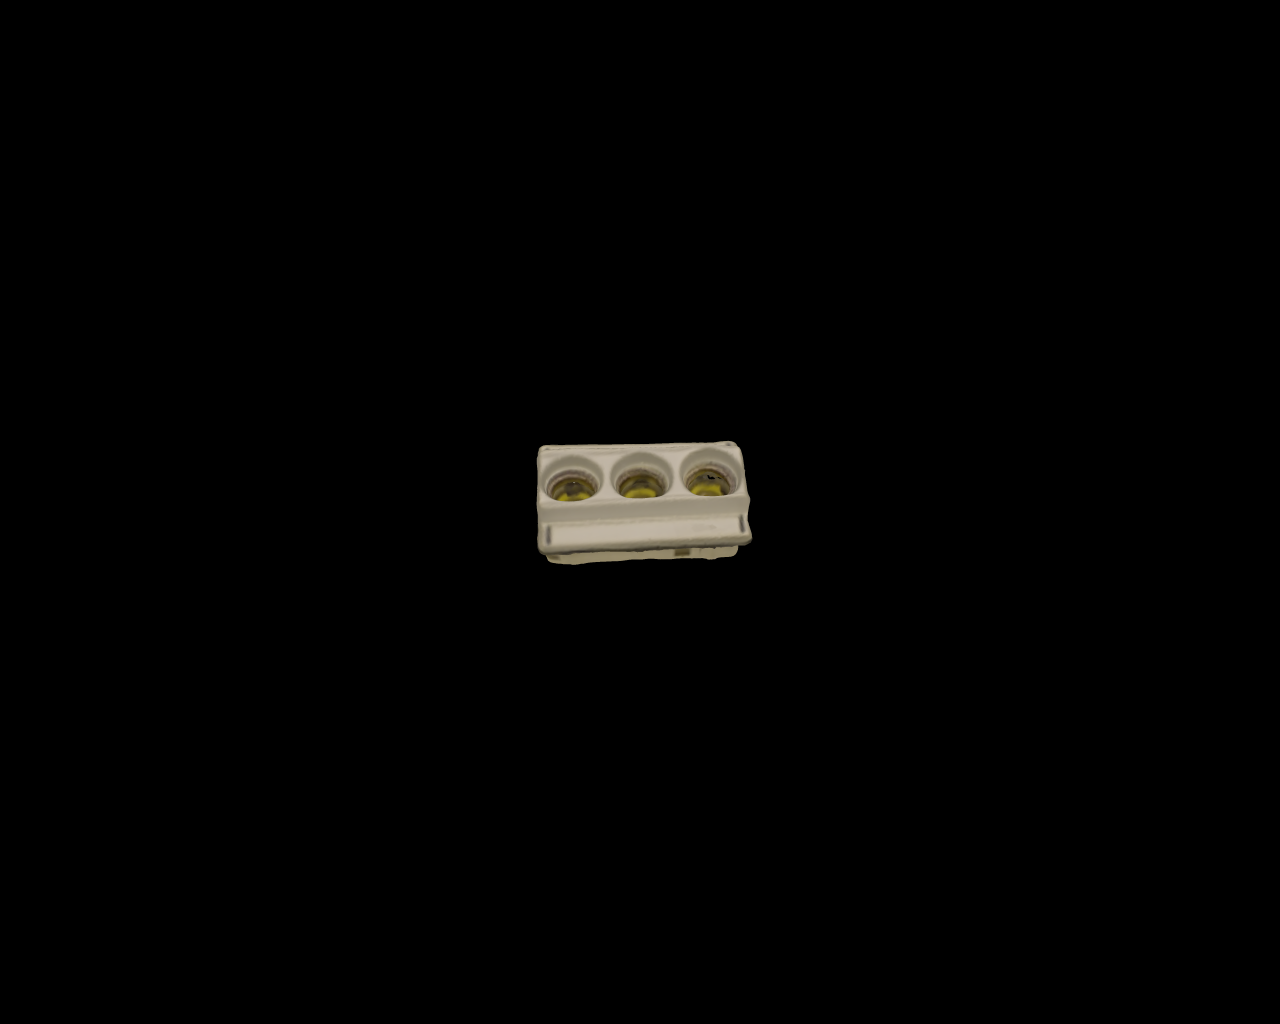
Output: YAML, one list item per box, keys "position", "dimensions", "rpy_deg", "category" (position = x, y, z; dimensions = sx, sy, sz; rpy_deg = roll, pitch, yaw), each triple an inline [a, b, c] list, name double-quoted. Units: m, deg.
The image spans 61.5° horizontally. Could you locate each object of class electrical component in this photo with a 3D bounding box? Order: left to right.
- position: [0.001, -0.003, 0.650]
  dimensions: [0.121, 0.079, 0.063]
  rpy_deg: [-2, -40, -2]
  category: "electrical component"
